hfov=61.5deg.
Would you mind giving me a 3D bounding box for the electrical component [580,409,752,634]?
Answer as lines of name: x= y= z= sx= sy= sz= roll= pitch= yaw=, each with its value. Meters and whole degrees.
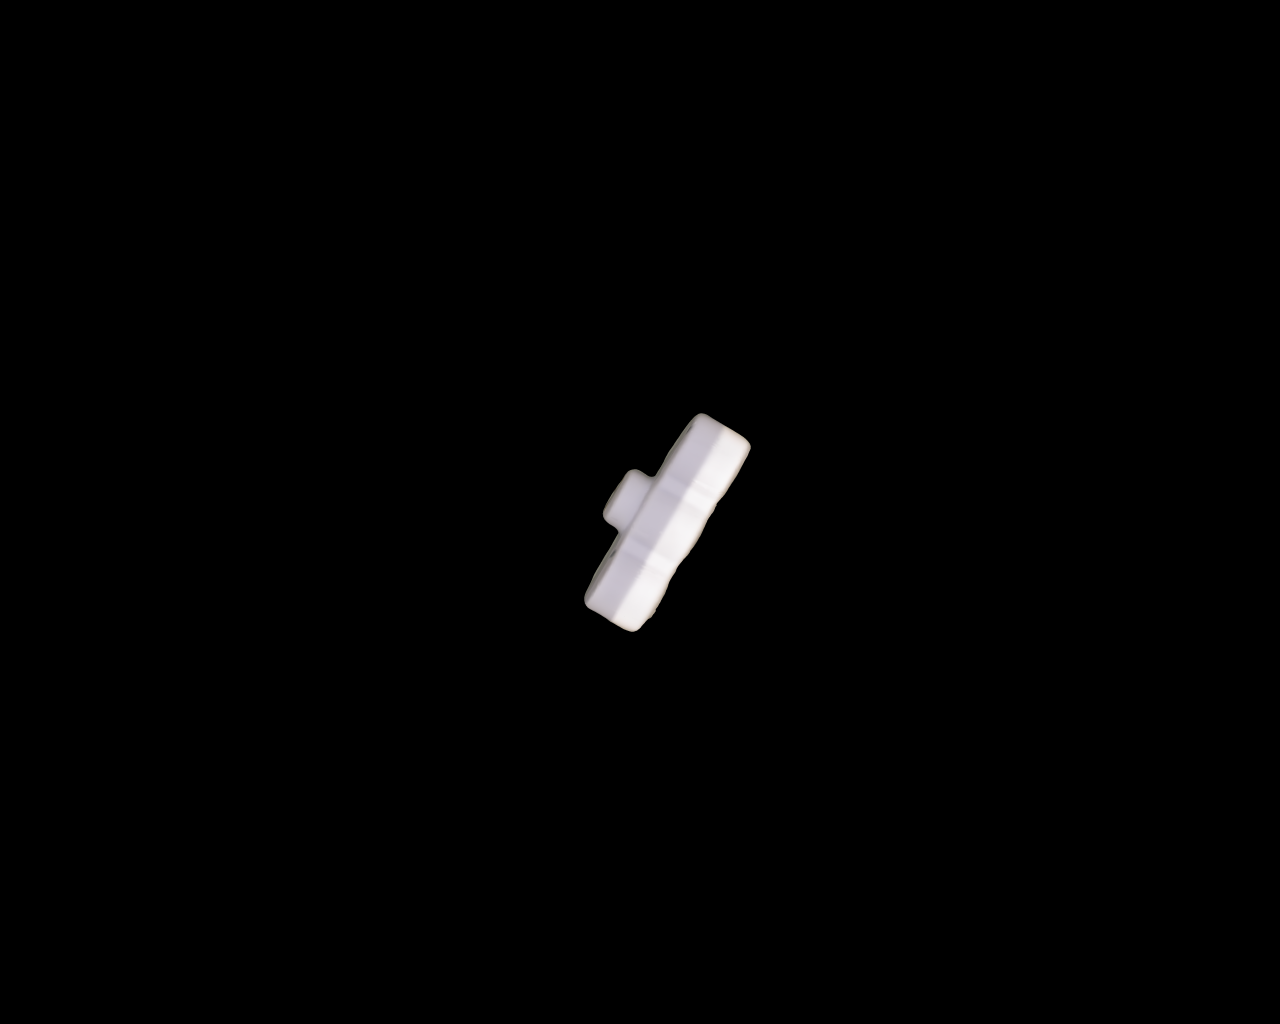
electrical component: x=0.001 y=-0.003 z=0.650 sx=0.074 sy=0.138 sz=0.052 roll=32 pitch=4 yaw=-2
